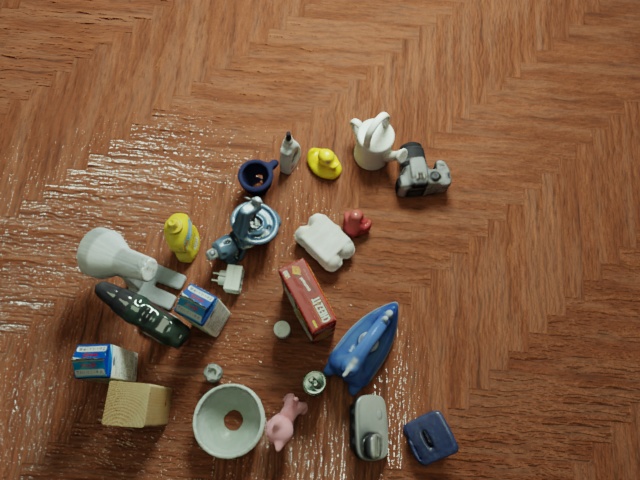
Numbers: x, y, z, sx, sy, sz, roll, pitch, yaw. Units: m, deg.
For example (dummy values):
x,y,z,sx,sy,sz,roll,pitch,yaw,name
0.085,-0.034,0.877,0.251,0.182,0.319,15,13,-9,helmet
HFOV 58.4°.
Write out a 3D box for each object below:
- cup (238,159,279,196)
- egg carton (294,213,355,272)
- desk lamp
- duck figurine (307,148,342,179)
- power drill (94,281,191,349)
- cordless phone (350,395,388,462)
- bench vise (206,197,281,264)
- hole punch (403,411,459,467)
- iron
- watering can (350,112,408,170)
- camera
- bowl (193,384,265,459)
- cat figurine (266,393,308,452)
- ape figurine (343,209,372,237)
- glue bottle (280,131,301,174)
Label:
x,y,z,sx,sy,sz,roll,pitch,yaw,name
-0.156,-0.163,1.514,0.118,0.095,0.091,-38,77,-12,cup
0.014,0.005,1.480,0.150,0.069,0.107,43,77,11,egg carton
-0.449,0.067,1.375,0.203,0.213,0.118,20,74,5,desk lamp
0.012,-0.218,1.540,0.104,0.086,0.077,38,76,10,duck figurine
-0.402,0.183,1.343,0.229,0.208,0.076,28,74,7,power drill
0.117,0.425,1.293,0.094,0.185,0.147,-4,73,-2,cordless phone
-0.183,-0.019,1.404,0.121,0.220,0.207,33,75,9,bench vise
0.256,0.464,1.334,0.101,0.091,0.108,-24,75,-8,hole punch
0.120,0.239,1.373,0.118,0.141,0.258,35,75,9,iron
0.152,-0.264,1.501,0.172,0.194,0.101,19,73,5,watering can
0.270,-0.196,1.531,0.143,0.101,0.137,-6,73,-3,camera
-0.209,0.425,1.344,0.167,0.075,0.167,0,73,-1,bowl
-0.082,0.420,1.326,0.067,0.118,0.128,29,75,8,cat figurine
0.094,-0.051,1.487,0.077,0.092,0.076,43,77,11,ape figurine
-0.080,-0.238,1.498,0.037,0.173,0.078,22,74,6,glue bottle
